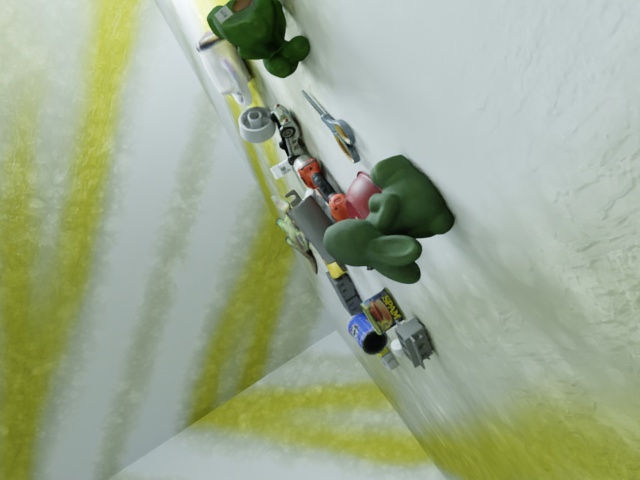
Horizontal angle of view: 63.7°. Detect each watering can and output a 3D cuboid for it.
[{"bbox_3d":[-0.272,-0.489,1.476,0.104,0.221,0.352,-30,25,-8],"label":"watering can"}]

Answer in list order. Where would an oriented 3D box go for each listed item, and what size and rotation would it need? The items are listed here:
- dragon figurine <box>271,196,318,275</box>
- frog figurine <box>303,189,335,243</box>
[{"bbox_3d":[-0.073,-0.001,1.923,0.122,0.405,0.246,-28,20,1],"label":"dragon figurine"},{"bbox_3d":[0.004,-0.070,1.394,0.123,0.157,0.139,-8,19,-3],"label":"frog figurine"}]
